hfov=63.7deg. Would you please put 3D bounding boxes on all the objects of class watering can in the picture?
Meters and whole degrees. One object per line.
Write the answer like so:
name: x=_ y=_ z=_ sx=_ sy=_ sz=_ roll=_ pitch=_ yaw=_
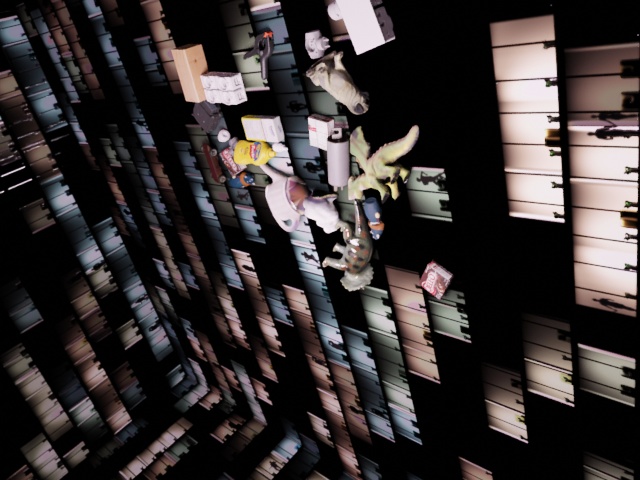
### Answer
watering can: x=-0.151 y=-0.199 z=2.016 sx=0.222 sy=0.105 sz=0.346 roll=-15 pitch=97 yaw=51

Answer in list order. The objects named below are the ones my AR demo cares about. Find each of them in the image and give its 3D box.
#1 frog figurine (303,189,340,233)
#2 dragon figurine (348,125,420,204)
frog figurine: x=0.006 y=-0.096 z=1.908 sx=0.137 sy=0.124 sz=0.157 roll=5 pitch=112 yaw=22
dragon figurine: x=0.171 y=-0.258 z=1.616 sx=0.246 sy=0.123 sz=0.400 roll=46 pitch=142 yaw=24
